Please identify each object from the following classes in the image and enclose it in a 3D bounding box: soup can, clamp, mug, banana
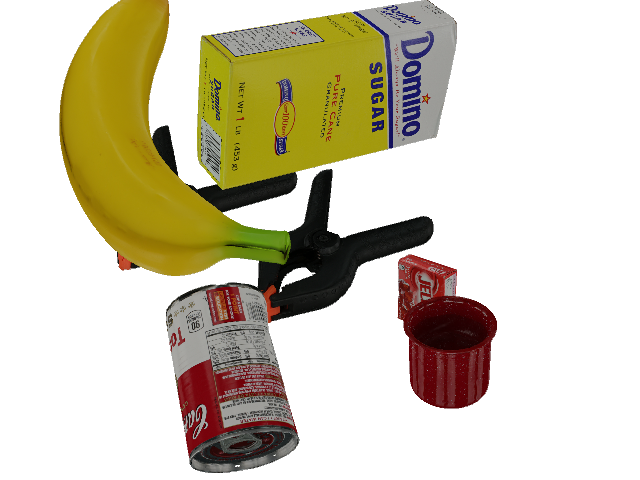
[{"bbox_3d":[-0.057,0.085,0.670,0.068,0.102,0.068,-11,-28,-6],"label":"soup can"},{"bbox_3d":[-0.143,-0.043,1.044,0.165,0.036,0.209,24,42,22],"label":"clamp"},{"bbox_3d":[0.138,0.110,1.091,0.093,0.081,0.117,19,40,30],"label":"mug"},{"bbox_3d":[-0.076,-0.046,0.450,0.069,0.037,0.198,-8,45,-20],"label":"banana"},{"bbox_3d":[-0.001,0.002,0.896,0.171,0.039,0.120,-33,47,-31],"label":"clamp"}]

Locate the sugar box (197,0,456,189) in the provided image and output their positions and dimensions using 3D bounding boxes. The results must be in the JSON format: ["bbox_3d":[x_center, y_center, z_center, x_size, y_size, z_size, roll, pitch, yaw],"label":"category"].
[{"bbox_3d":[0.006,-0.098,0.701,0.175,0.093,0.048,-15,42,-27],"label":"sugar box"}]

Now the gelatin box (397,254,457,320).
[{"bbox_3d":[0.135,0.069,1.364,0.073,0.089,0.030,20,34,36],"label":"gelatin box"}]
